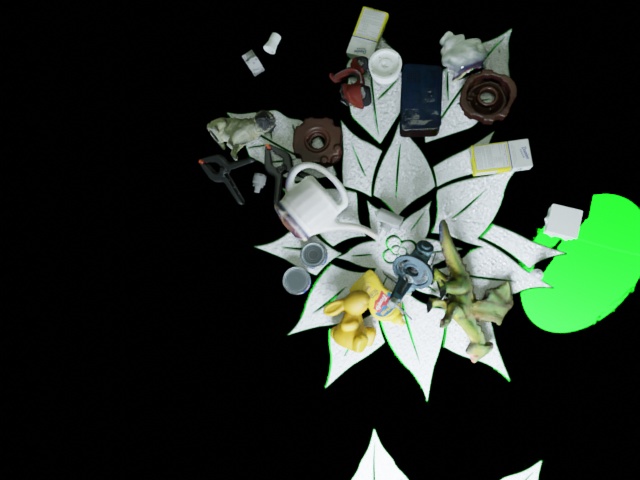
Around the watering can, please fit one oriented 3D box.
[{"bbox_3d":[0.005,-0.082,1.623,0.224,0.104,0.348,-41,86,0],"label":"watering can"}]

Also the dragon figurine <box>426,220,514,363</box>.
[{"bbox_3d":[0.453,0.153,1.530,0.242,0.121,0.413,8,81,-8],"label":"dragon figurine"}]

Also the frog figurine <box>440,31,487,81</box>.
[{"bbox_3d":[0.453,-0.608,1.655,0.136,0.123,0.160,-24,89,23],"label":"frog figurine"}]
